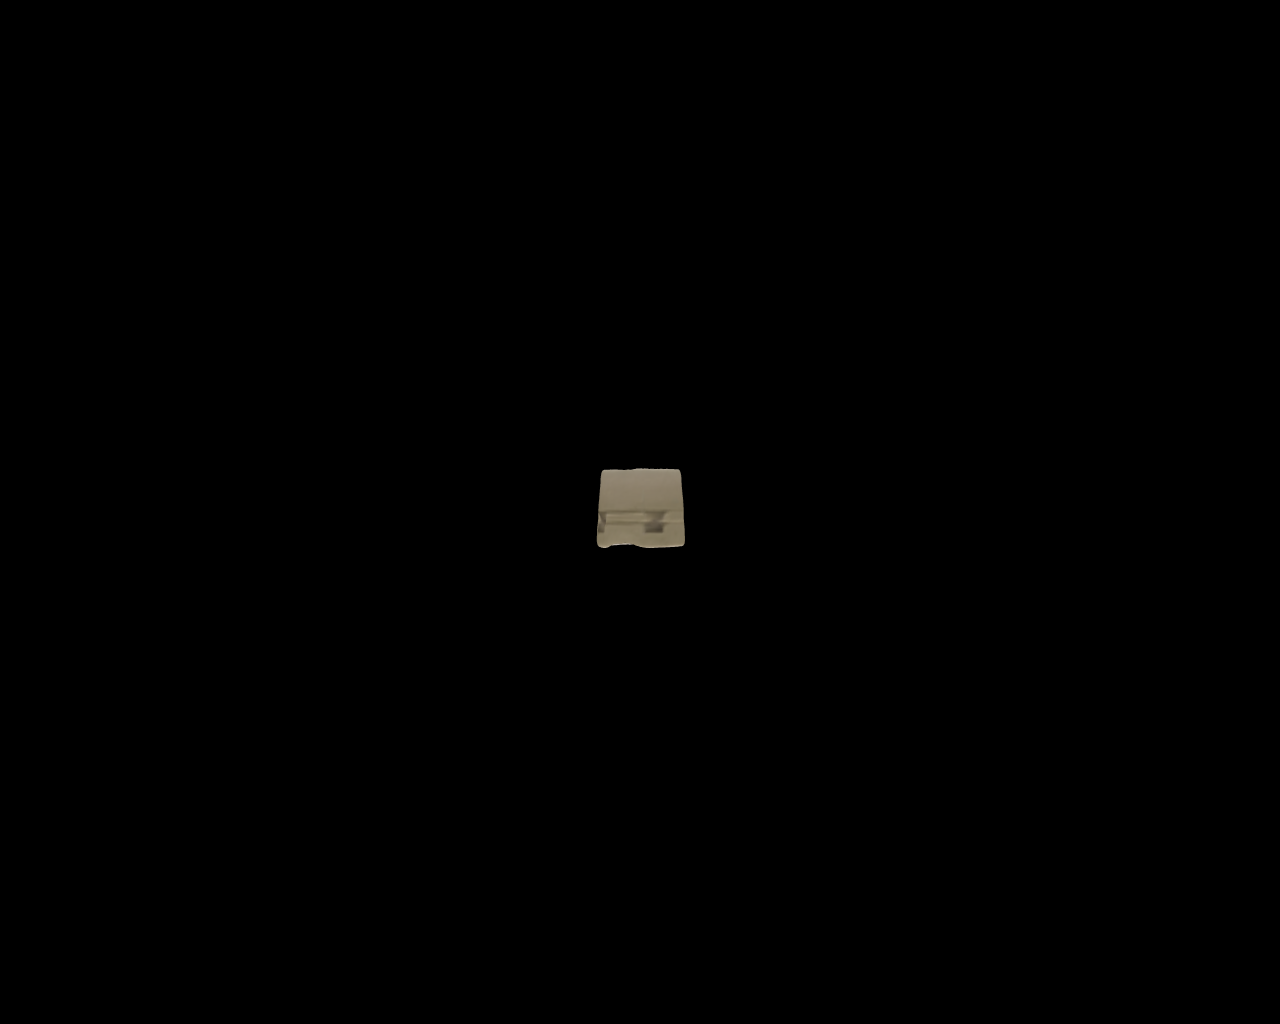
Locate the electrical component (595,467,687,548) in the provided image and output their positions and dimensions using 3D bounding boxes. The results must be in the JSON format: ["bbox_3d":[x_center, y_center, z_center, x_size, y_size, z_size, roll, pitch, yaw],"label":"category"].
[{"bbox_3d":[0.001,-0.003,0.650,0.055,0.047,0.055,0,0,0],"label":"electrical component"}]
